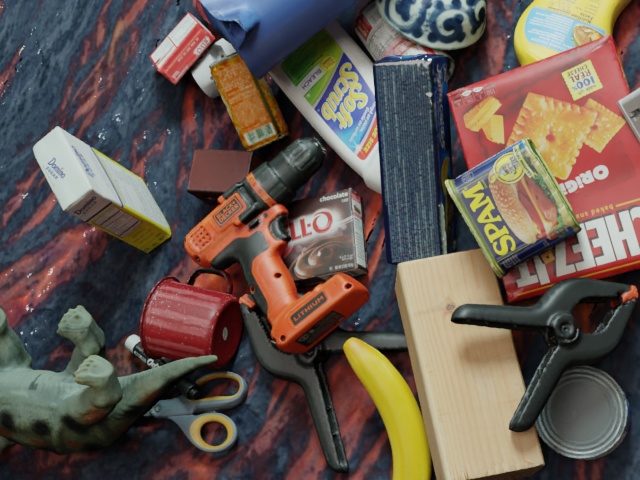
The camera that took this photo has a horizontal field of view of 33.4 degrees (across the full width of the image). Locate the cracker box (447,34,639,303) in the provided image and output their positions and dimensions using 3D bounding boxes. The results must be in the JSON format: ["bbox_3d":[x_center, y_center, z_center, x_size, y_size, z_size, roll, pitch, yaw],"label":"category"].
[{"bbox_3d":[0.228,-0.064,1.007,0.164,0.072,0.214,-17,85,20],"label":"cracker box"}]

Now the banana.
[{"bbox_3d":[0.070,0.189,1.034,0.069,0.037,0.198,-8,86,-3],"label":"banana"}]

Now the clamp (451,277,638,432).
[{"bbox_3d":[0.211,0.093,0.945,0.171,0.039,0.120,-17,85,-11],"label":"clamp"}]

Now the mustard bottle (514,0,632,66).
[{"bbox_3d":[0.250,-0.214,1.073,0.096,0.058,0.191,25,87,19],"label":"mustard bottle"}]

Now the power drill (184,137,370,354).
[{"bbox_3d":[-0.031,0.007,1.096,0.184,0.057,0.188,-42,62,10],"label":"power drill"}]

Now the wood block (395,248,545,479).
[{"bbox_3d":[0.136,0.123,0.999,0.091,0.090,0.206,-10,71,-1],"label":"wood block"}]

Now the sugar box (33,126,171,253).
[{"bbox_3d":[-0.238,-0.052,1.180,0.048,0.176,0.093,-38,64,10],"label":"sugar box"}]

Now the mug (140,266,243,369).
[{"bbox_3d":[-0.131,0.081,1.149,0.082,0.093,0.117,11,64,21],"label":"mug"}]

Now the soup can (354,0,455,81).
[{"bbox_3d":[0.089,-0.207,1.138,0.068,0.068,0.102,-37,64,11],"label":"soup can"}]

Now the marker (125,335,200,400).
[{"bbox_3d":[-0.173,0.141,1.175,0.121,0.020,0.020,31,90,37],"label":"marker"}]

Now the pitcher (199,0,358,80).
[{"bbox_3d":[-0.009,-0.287,1.089,0.243,0.145,0.149,-34,64,5],"label":"pitcher"}]

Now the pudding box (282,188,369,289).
[{"bbox_3d":[-0.007,0.002,1.139,0.114,0.039,0.090,-11,71,21],"label":"pudding box"}]

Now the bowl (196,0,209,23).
[{"bbox_3d":[-0.081,-0.320,1.231,0.162,0.055,0.162,-12,56,17],"label":"bowl"}]

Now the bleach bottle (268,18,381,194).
[{"bbox_3d":[0.047,-0.136,1.142,0.102,0.068,0.251,-44,66,8],"label":"bleach bottle"}]

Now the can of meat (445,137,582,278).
[{"bbox_3d":[0.175,-0.030,0.959,0.084,0.057,0.102,-31,82,16],"label":"can of meat"}]

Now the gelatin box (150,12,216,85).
[{"bbox_3d":[-0.161,-0.225,1.252,0.073,0.030,0.089,-48,25,5],"label":"gelatin box"}]

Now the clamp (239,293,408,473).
[{"bbox_3d":[-0.007,0.128,1.105,0.210,0.036,0.164,28,88,24],"label":"clamp"}]

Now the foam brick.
[{"bbox_3d":[-0.101,-0.069,1.193,0.078,0.053,0.051,4,77,25],"label":"foam brick"}]

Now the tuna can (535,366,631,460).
[{"bbox_3d":[0.242,0.160,0.987,0.086,0.033,0.086,-7,73,22],"label":"tuna can"}]

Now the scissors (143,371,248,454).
[{"bbox_3d":[-0.166,0.202,1.166,0.202,0.016,0.096,-21,64,17],"label":"scissors"}]
